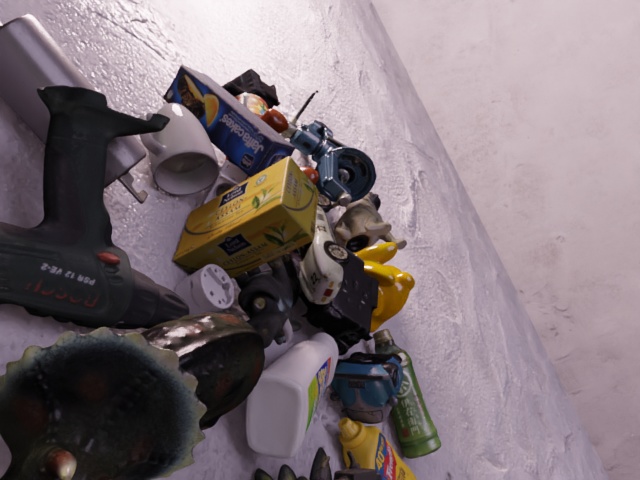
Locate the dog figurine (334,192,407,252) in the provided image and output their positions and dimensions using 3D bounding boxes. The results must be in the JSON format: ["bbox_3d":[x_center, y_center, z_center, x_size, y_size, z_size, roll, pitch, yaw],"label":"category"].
[{"bbox_3d":[0.071,-0.049,1.109,0.172,0.121,0.191,38,22,-49],"label":"dog figurine"}]

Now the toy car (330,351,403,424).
[{"bbox_3d":[0.076,0.234,0.846,0.161,0.109,0.103,17,74,-72],"label":"toy car"}]

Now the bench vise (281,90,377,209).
[{"bbox_3d":[0.022,-0.141,1.025,0.223,0.129,0.241,43,22,-24],"label":"bench vise"}]

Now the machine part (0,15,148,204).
[{"bbox_3d":[-0.261,-0.133,0.546,0.243,0.079,0.079,55,27,-22],"label":"machine part"}]

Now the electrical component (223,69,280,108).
[{"bbox_3d":[-0.131,-0.249,0.910,0.119,0.075,0.048,14,56,-55],"label":"electrical component"}]

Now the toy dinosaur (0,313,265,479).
[{"bbox_3d":[-0.119,0.118,0.455,0.405,0.192,0.131,-17,85,-64],"label":"toy dinosaur"}]

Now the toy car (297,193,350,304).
[{"bbox_3d":[-0.008,0.003,0.768,0.056,0.073,0.202,9,38,-23],"label":"toy car"}]

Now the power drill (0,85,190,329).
[{"bbox_3d":[-0.201,-0.023,0.497,0.232,0.086,0.207,15,89,-50],"label":"power drill"}]

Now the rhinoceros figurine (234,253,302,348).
[{"bbox_3d":[-0.068,0.080,0.699,0.190,0.073,0.112,-69,145,-79],"label":"rhinoceros figurine"}]

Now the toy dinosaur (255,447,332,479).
[{"bbox_3d":[0.018,0.357,0.605,0.470,0.105,0.199,50,25,-38],"label":"toy dinosaur"}]

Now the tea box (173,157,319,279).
[{"bbox_3d":[-0.089,-0.019,0.662,0.068,0.170,0.098,47,29,-32],"label":"tea box"}]

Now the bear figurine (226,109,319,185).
[{"bbox_3d":[-0.053,-0.106,0.868,0.195,0.132,0.120,20,53,-48],"label":"bear figurine"}]

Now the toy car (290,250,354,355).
[{"bbox_3d":[0.002,0.095,0.873,0.202,0.053,0.089,57,29,-18],"label":"toy car"}]

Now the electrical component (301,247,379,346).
[{"bbox_3d":[0.034,0.079,0.827,0.114,0.058,0.134,35,46,-34],"label":"electrical component"}]

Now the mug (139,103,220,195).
[{"bbox_3d":[-0.190,-0.125,0.687,0.109,0.081,0.107,25,35,-48],"label":"mug"}]

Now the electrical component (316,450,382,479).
[{"bbox_3d":[0.033,0.273,0.582,0.102,0.045,0.078,17,68,-55],"label":"electrical component"}]

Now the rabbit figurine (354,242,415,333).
[{"bbox_3d":[0.073,0.073,0.946,0.173,0.162,0.122,29,52,-25],"label":"rabbit figurine"}]

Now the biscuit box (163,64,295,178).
[{"bbox_3d":[-0.129,-0.163,0.751,0.203,0.059,0.062,42,17,22],"label":"biscuit box"}]
